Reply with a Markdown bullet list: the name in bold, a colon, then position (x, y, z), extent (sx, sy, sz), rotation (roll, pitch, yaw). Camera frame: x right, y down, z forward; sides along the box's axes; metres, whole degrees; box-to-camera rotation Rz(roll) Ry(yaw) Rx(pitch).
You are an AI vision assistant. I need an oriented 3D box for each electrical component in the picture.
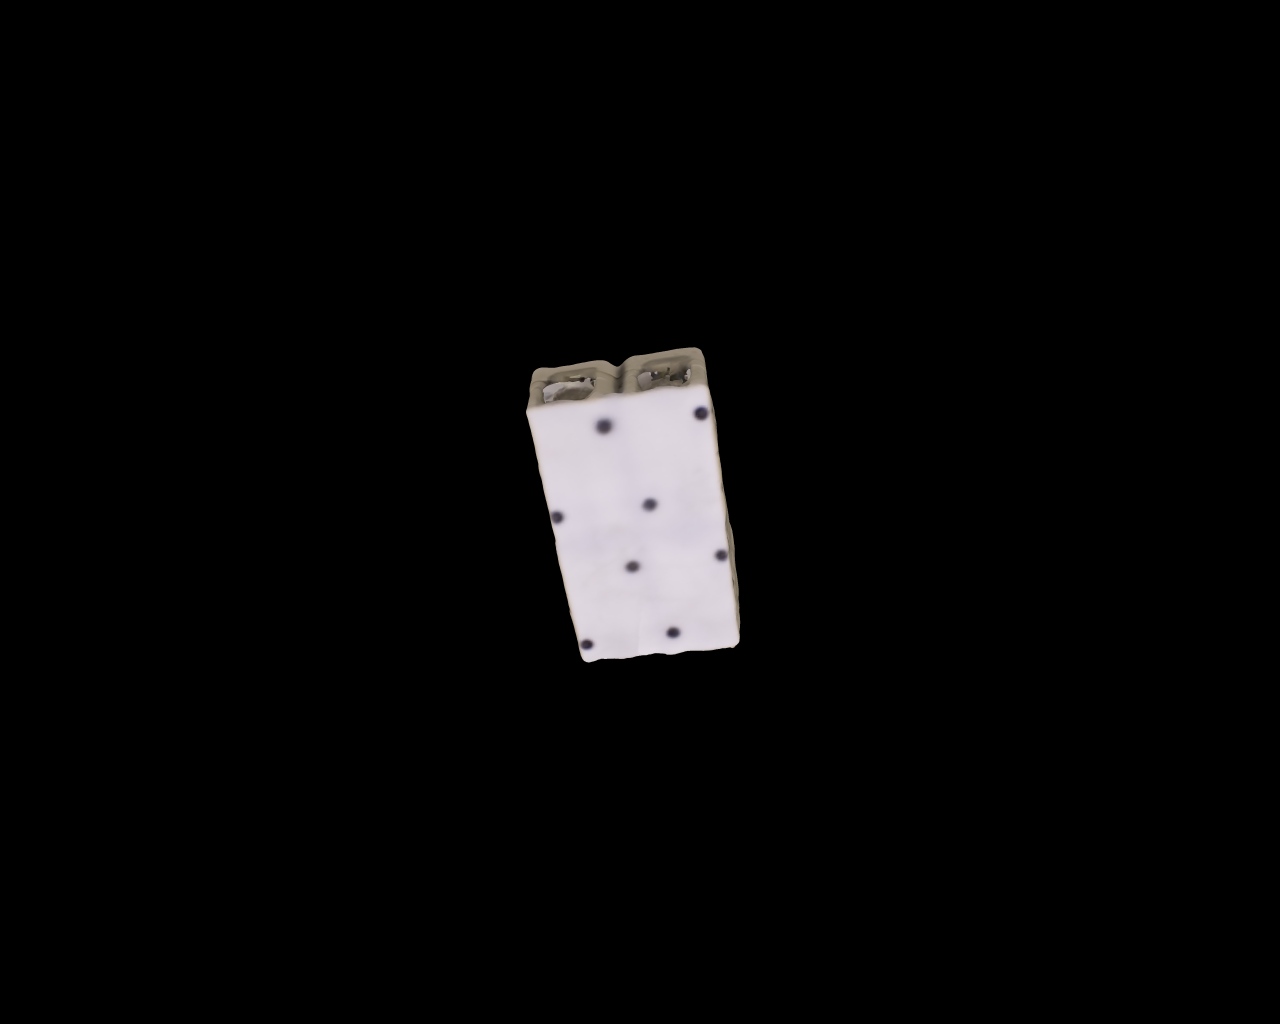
- **electrical component**: position (0.001, -0.003, 0.650), extent (0.105, 0.186, 0.060), rotation (-7, 32, 5)
